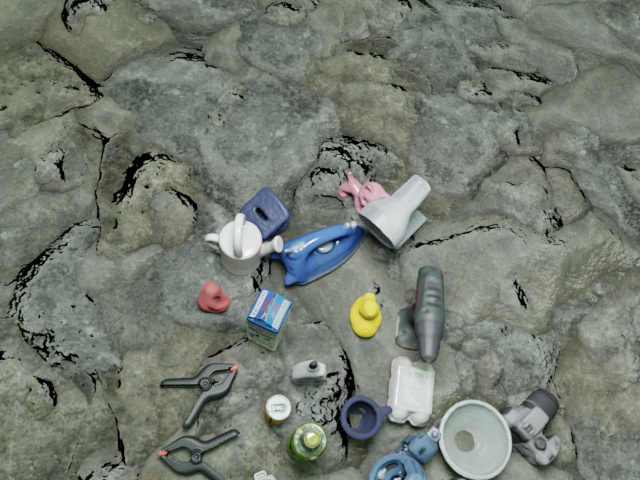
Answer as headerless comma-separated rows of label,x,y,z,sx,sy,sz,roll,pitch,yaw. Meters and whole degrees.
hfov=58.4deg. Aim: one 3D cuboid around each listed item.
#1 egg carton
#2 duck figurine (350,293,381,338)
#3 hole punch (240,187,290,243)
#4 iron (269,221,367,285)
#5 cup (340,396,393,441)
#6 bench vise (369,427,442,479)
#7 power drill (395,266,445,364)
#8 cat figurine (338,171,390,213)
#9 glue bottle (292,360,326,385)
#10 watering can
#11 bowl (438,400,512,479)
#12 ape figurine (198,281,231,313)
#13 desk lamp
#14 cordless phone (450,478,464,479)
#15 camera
egg carton,0.208,0.346,1.307,0.107,0.069,0.150,10,67,-3
duck figurine,0.113,0.175,1.356,0.077,0.086,0.104,7,67,-4
hole punch,-0.136,-0.058,1.417,0.101,0.091,0.108,-37,77,-19
iron,0.013,0.005,1.382,0.259,0.141,0.118,-26,73,-16
cup,0.097,0.391,1.261,0.118,0.095,0.091,-13,70,-12
bench vise,0.176,0.465,1.173,0.121,0.220,0.207,24,67,3
power drill,0.232,0.183,1.301,0.075,0.208,0.229,10,67,-3
cat figurine,0.113,-0.126,1.462,0.127,0.118,0.067,43,69,11
glue bottle,-0.019,0.284,1.247,0.078,0.173,0.037,4,67,-5
watering can,-0.176,0.003,1.330,0.173,0.194,0.101,-13,70,-12
bowl,0.336,0.447,1.279,0.167,0.075,0.167,3,68,-6
ape figurine,-0.248,0.127,1.326,0.076,0.092,0.077,-16,70,-13
desk lamp,0.184,-0.061,1.392,0.118,0.213,0.203,43,69,11
cordless phone,0.279,0.561,1.165,0.094,0.185,0.148,34,68,7
camera,0.494,0.415,1.298,0.137,0.101,0.143,-37,77,-19
